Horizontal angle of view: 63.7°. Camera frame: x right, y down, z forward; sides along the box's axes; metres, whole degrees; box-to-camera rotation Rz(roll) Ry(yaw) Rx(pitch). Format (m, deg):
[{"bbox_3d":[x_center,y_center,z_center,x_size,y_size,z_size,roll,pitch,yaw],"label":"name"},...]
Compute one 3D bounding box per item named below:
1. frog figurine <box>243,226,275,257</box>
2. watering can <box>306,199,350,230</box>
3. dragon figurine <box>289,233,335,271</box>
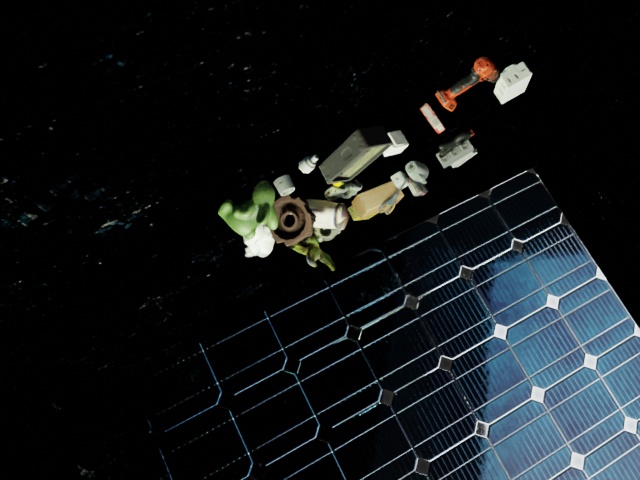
[{"bbox_3d":[-0.222,-0.012,1.884,0.140,0.123,0.156,-59,175,-31],"label":"frog figurine"},{"bbox_3d":[0.006,-0.099,1.959,0.224,0.104,0.347,8,-178,14],"label":"watering can"},{"bbox_3d":[-0.013,0.050,2.199,0.240,0.419,0.121,34,107,-33],"label":"dragon figurine"}]
